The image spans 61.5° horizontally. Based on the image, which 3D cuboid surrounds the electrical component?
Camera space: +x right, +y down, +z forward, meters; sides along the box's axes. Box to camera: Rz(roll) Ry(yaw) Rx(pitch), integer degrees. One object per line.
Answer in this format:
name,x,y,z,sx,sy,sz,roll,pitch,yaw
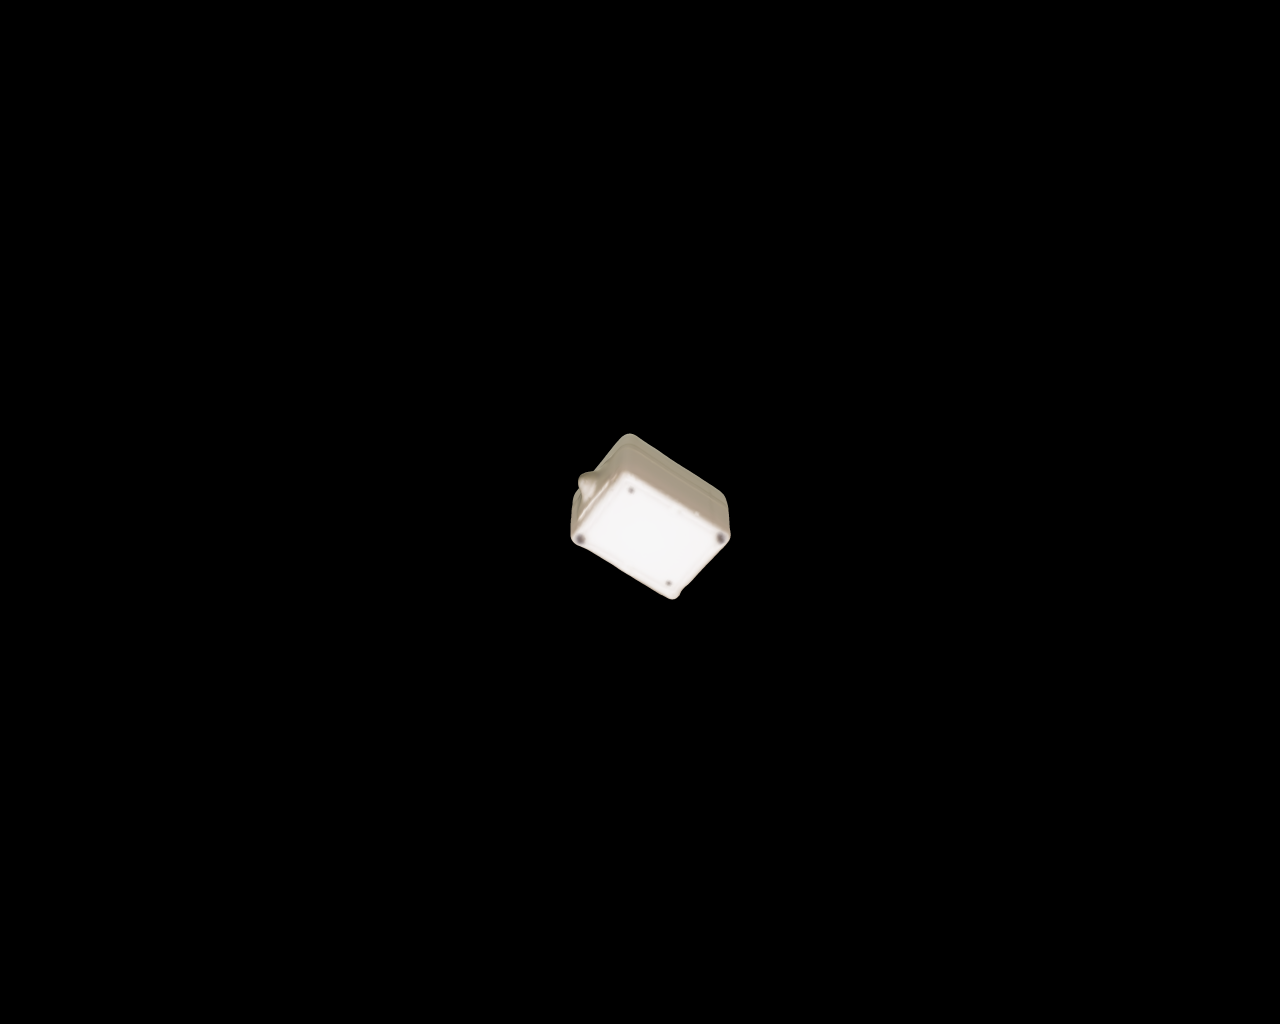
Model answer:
electrical component,0.001,-0.003,0.650,0.096,0.061,0.061,32,26,-18
